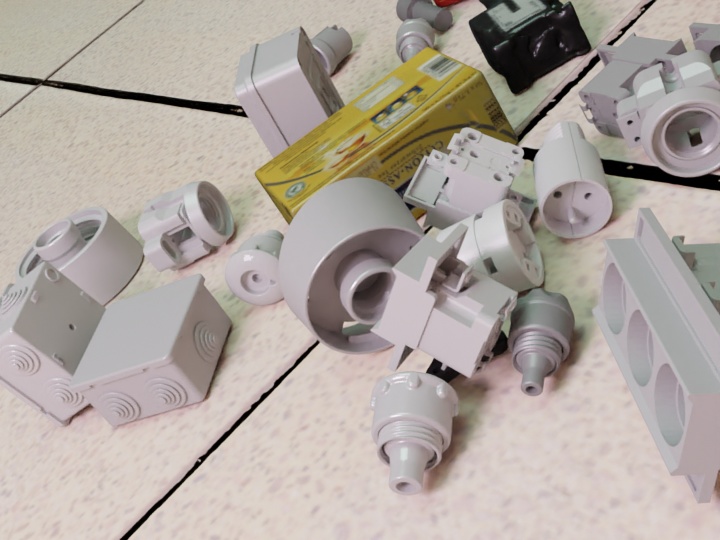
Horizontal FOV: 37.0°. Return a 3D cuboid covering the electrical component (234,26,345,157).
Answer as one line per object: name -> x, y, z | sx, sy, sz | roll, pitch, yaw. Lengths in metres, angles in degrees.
electrical component -> -0.050, -0.130, 0.879 | 0.057, 0.113, 0.078 | -21, 33, 14

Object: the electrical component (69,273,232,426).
electrical component -> -0.146, 0.058, 0.765 | 0.100, 0.048, 0.099 | -18, 34, 24

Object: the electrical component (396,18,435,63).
electrical component -> 0.049, -0.197, 0.958 | 0.035, 0.035, 0.061 | -20, 36, 22

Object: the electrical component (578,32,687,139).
electrical component -> 0.185, -0.121, 0.717 | 0.064, 0.042, 0.081 | -42, 31, -11

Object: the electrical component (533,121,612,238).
electrical component -> 0.132, -0.061, 0.679 | 0.043, 0.043, 0.081 | -22, 33, 18

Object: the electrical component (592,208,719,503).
electrical component -> 0.157, 0.035, 0.496 | 0.063, 0.078, 0.121 | -2, 33, -5

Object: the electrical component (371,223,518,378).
electrical component -> 0.048, 0.021, 0.581 | 0.064, 0.081, 0.042 | 28, 39, 14

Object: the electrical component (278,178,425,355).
electrical component -> 0.000, 0.000, 0.666 | 0.099, 0.099, 0.064 | -35, 37, -2

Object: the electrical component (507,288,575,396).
electrical component -> 0.096, 0.041, 0.579 | 0.035, 0.035, 0.061 | -14, 39, 30

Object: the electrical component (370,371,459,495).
electrical component -> 0.027, 0.088, 0.569 | 0.048, 0.048, 0.062 | -17, 42, 26

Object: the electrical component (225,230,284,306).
electrical component -> -0.070, -0.007, 0.793 | 0.048, 0.048, 0.062 | -20, 27, 22

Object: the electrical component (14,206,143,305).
electrical component -> -0.254, -0.010, 0.950 | 0.108, 0.060, 0.108 | -24, 32, 16

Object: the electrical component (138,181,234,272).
electrical component -> -0.142, -0.039, 0.891 | 0.057, 0.058, 0.078 | -24, 32, 21

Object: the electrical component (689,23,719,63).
electrical component -> 0.255, -0.143, 0.682 | 0.064, 0.042, 0.081 | -40, 32, -15

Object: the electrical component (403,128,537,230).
electrical component -> 0.074, -0.053, 0.691 | 0.081, 0.063, 0.042 | 22, 53, 6

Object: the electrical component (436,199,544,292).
electrical component -> 0.078, -0.009, 0.648 | 0.047, 0.055, 0.055 | -22, 32, 25

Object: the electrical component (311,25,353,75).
electrical component -> -0.034, -0.215, 1.055 | 0.040, 0.040, 0.046 | -1, 38, 42

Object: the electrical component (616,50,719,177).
electrical component -> 0.197, -0.092, 0.650 | 0.078, 0.058, 0.057 | -21, 30, 21

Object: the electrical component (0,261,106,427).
electrical component -> -0.229, 0.053, 0.803 | 0.048, 0.100, 0.099 | -34, 28, 26
